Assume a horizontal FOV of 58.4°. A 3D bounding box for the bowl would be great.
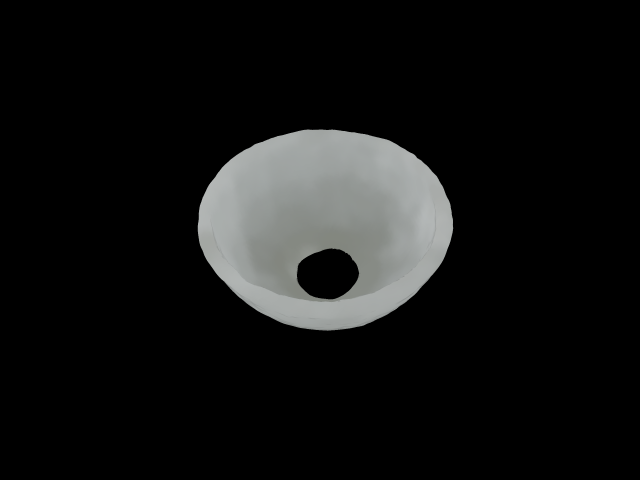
[{"bbox_3d":[0.004,0.001,0.400,0.167,0.075,0.167,0,49,0],"label":"bowl"}]
